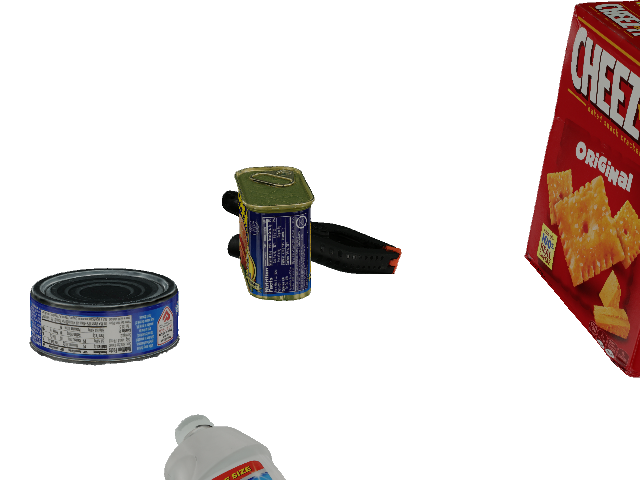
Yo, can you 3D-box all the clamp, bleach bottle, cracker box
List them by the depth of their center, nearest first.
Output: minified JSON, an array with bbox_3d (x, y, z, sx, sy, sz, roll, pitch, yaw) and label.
[{"bbox_3d":[-0.054,0.207,0.720,0.102,0.068,0.251,-16,34,-19],"label":"bleach bottle"},{"bbox_3d":[0.220,-0.037,0.742,0.072,0.214,0.164,-6,33,-16],"label":"cracker box"},{"bbox_3d":[-0.012,0.003,1.173,0.210,0.036,0.164,16,19,-6],"label":"clamp"}]

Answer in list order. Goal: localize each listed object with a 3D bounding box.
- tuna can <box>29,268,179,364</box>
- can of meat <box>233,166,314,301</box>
[{"bbox_3d":[-0.125,0.042,0.619,0.086,0.034,0.086,2,13,-1],"label":"tuna can"},{"bbox_3d":[-0.039,-0.007,0.882,0.057,0.084,0.102,-4,22,-9],"label":"can of meat"}]
